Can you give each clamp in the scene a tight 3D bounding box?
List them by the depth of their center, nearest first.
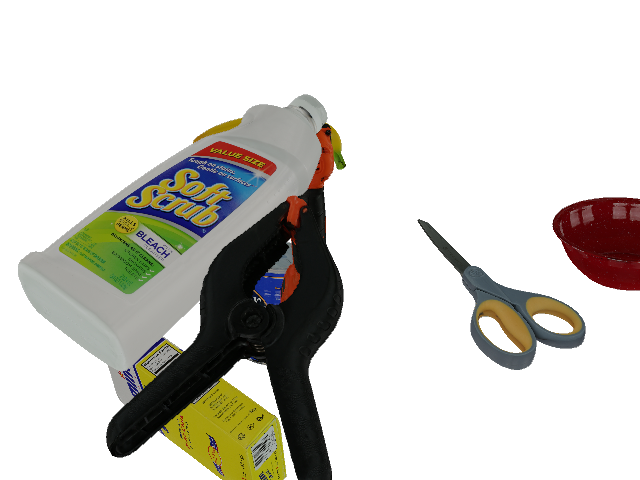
[{"bbox_3d":[-0.026,0.058,0.570,0.120,0.171,0.039,22,-22,13],"label":"clamp"}]

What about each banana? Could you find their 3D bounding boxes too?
[{"bbox_3d":[-0.056,-0.127,1.305,0.198,0.037,0.069,7,39,17],"label":"banana"}]

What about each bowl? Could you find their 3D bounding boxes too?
[{"bbox_3d":[0.332,0.009,1.157,0.162,0.055,0.162,-2,27,1],"label":"bowl"}]

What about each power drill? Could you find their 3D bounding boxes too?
[{"bbox_3d":[-0.015,-0.030,1.068,0.057,0.188,0.184,-2,17,-1],"label":"power drill"}]

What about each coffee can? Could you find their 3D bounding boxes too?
[{"bbox_3d":[-0.060,0.084,1.445,0.103,0.140,0.103,2,20,-1],"label":"coffee can"}]

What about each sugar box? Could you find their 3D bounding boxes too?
[{"bbox_3d":[-0.110,0.146,0.922,0.176,0.093,0.048,28,53,28],"label":"sugar box"}]

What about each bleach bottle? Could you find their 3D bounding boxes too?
[{"bbox_3d":[-0.089,-0.025,0.764,0.103,0.250,0.068,32,-30,20],"label":"bleach bottle"}]

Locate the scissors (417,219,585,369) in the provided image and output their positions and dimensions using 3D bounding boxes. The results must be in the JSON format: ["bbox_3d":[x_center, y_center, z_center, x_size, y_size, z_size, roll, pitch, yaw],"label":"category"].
[{"bbox_3d":[0.145,0.035,0.857,0.096,0.016,0.202,-1,33,-8],"label":"scissors"}]
